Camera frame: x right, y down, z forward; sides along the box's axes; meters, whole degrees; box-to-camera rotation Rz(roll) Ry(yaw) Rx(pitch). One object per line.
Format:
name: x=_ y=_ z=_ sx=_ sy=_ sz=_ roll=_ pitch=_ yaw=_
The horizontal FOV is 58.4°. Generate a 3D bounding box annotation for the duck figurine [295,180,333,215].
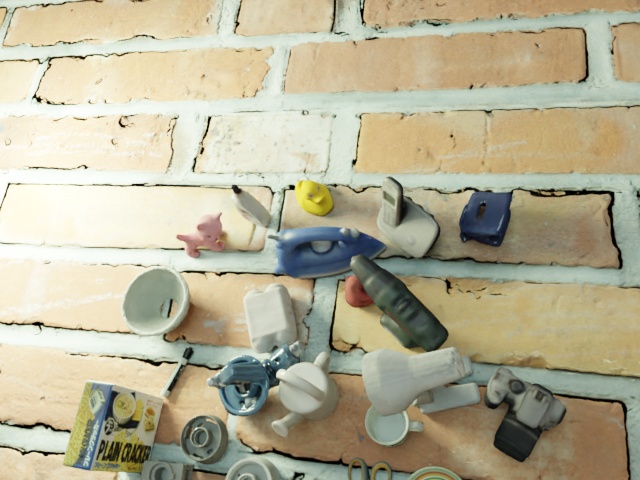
duck figurine: x=-0.021 y=-0.113 z=1.357 sx=0.077 sy=0.086 sz=0.104 roll=-45 pitch=65 yaw=-8

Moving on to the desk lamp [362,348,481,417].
desk lamp: x=0.193 y=0.260 z=1.078 sx=0.203 sy=0.214 sz=0.118 roll=-14 pitch=65 yaw=7

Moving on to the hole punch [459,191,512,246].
hole punch: x=0.357 y=-0.050 z=1.240 sx=0.101 sy=0.091 sz=0.109 roll=16 pitch=72 yaw=19

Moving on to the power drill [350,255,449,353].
power drill: x=0.156 y=0.140 z=1.140 sx=0.076 sy=0.209 sz=0.229 roll=-45 pitch=65 yaw=-7

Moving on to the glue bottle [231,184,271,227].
glue bottle: x=-0.173 y=-0.087 z=1.332 sx=0.078 sy=0.173 sz=0.037 roll=21 pitch=74 yaw=21

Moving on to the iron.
iron: x=0.012 y=0.005 z=1.268 sx=0.258 sy=0.142 sz=0.118 roll=-8 pitch=66 yaw=10

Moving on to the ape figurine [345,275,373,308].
ape figurine: x=0.083 y=0.104 z=1.237 sx=0.076 sy=0.092 sz=0.077 roll=-38 pitch=64 yaw=-4

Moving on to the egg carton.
egg carton: x=-0.109 y=0.172 z=1.265 sx=0.107 sy=0.069 sz=0.150 roll=-18 pitch=65 yaw=5

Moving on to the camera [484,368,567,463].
camera: x=0.367 y=0.330 z=1.070 sx=0.142 sy=0.101 sz=0.137 roll=28 pitch=76 yaw=22

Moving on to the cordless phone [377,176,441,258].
cordless phone: x=0.186 y=-0.053 z=1.228 sx=0.147 sy=0.185 sz=0.094 roll=38 pitch=80 yaw=24

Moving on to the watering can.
watering can: x=-0.031 y=0.300 z=1.123 sx=0.100 sy=0.194 sz=0.173 roll=3 pitch=68 yaw=15

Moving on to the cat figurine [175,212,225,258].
cat figurine: x=-0.279 y=-0.018 z=1.358 sx=0.127 sy=0.118 sz=0.067 roll=-17 pitch=65 yaw=6

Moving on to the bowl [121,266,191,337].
bowl: x=-0.369 y=0.151 z=1.332 sx=0.167 sy=0.075 sz=0.167 roll=-5 pitch=66 yaw=11

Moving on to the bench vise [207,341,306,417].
bench vise: x=-0.136 y=0.260 z=1.150 sx=0.121 sy=0.220 sz=0.207 roll=34 pitch=79 yaw=24
